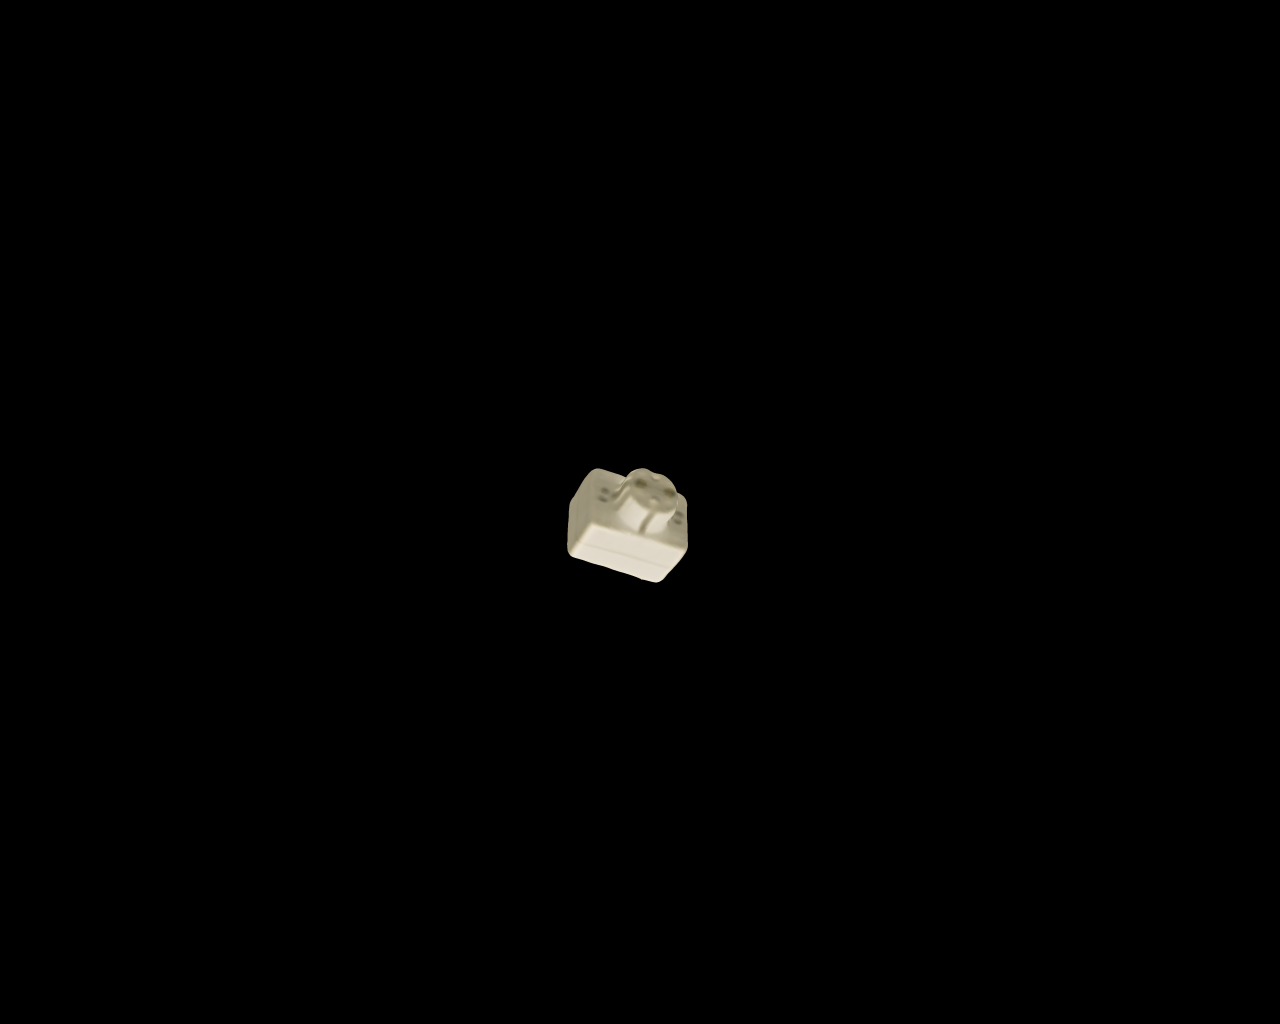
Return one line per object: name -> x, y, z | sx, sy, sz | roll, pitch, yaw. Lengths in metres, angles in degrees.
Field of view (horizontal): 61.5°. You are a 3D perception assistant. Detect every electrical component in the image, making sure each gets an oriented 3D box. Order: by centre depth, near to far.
electrical component -> 0.001, -0.003, 0.650 | 0.066, 0.047, 0.076 | 18, -44, -19
